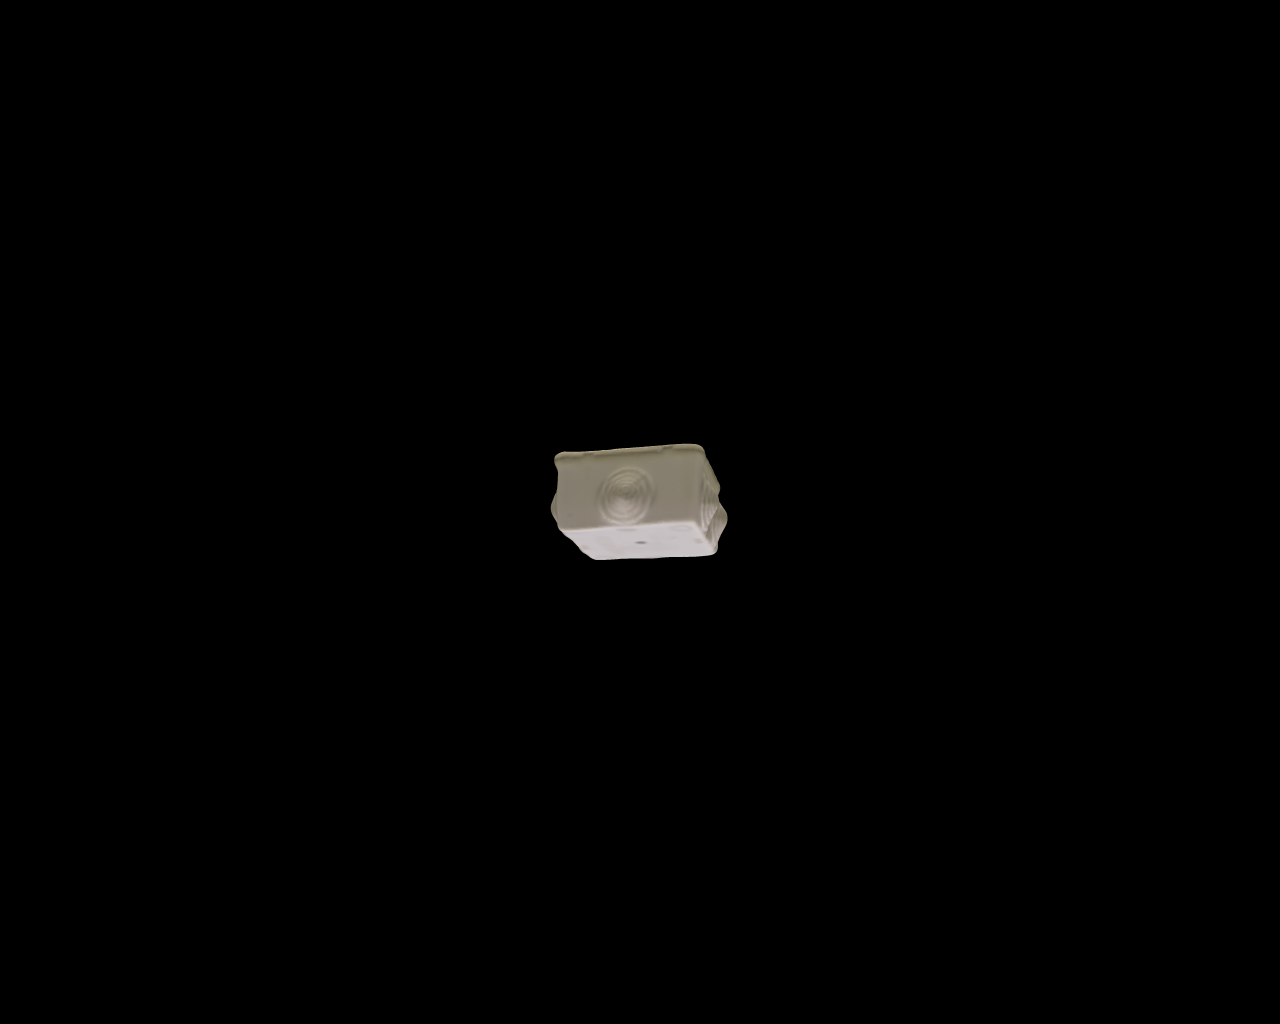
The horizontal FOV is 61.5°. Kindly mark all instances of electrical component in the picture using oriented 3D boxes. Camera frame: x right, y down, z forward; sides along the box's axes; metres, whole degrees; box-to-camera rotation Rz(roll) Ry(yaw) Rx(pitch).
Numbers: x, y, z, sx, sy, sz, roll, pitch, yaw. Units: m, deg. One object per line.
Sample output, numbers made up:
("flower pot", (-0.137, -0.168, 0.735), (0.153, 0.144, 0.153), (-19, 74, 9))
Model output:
("electrical component", (0.001, -0.003, 0.650), (0.100, 0.048, 0.099), (-3, -16, 11))
